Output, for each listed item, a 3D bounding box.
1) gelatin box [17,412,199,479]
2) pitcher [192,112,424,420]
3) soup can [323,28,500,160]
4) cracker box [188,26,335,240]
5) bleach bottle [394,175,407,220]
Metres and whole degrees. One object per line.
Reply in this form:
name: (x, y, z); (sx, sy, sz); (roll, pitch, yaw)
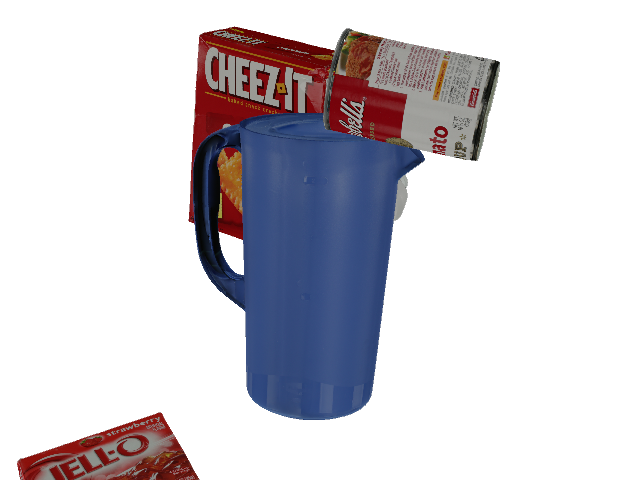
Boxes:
gelatin box: (-0.118, 0.138, 0.599); (0.089, 0.030, 0.073); (-16, 28, -20)
pitcher: (-0.015, 0.017, 0.882); (0.144, 0.243, 0.149); (-7, 18, -32)
soup can: (0.060, -0.095, 0.696); (0.102, 0.068, 0.068); (14, 2, 10)
cracker box: (-0.055, -0.102, 1.129); (0.164, 0.214, 0.072); (19, 27, 28)
bleach bottle: (0.023, -0.027, 1.304); (0.103, 0.068, 0.250); (20, 37, 29)
